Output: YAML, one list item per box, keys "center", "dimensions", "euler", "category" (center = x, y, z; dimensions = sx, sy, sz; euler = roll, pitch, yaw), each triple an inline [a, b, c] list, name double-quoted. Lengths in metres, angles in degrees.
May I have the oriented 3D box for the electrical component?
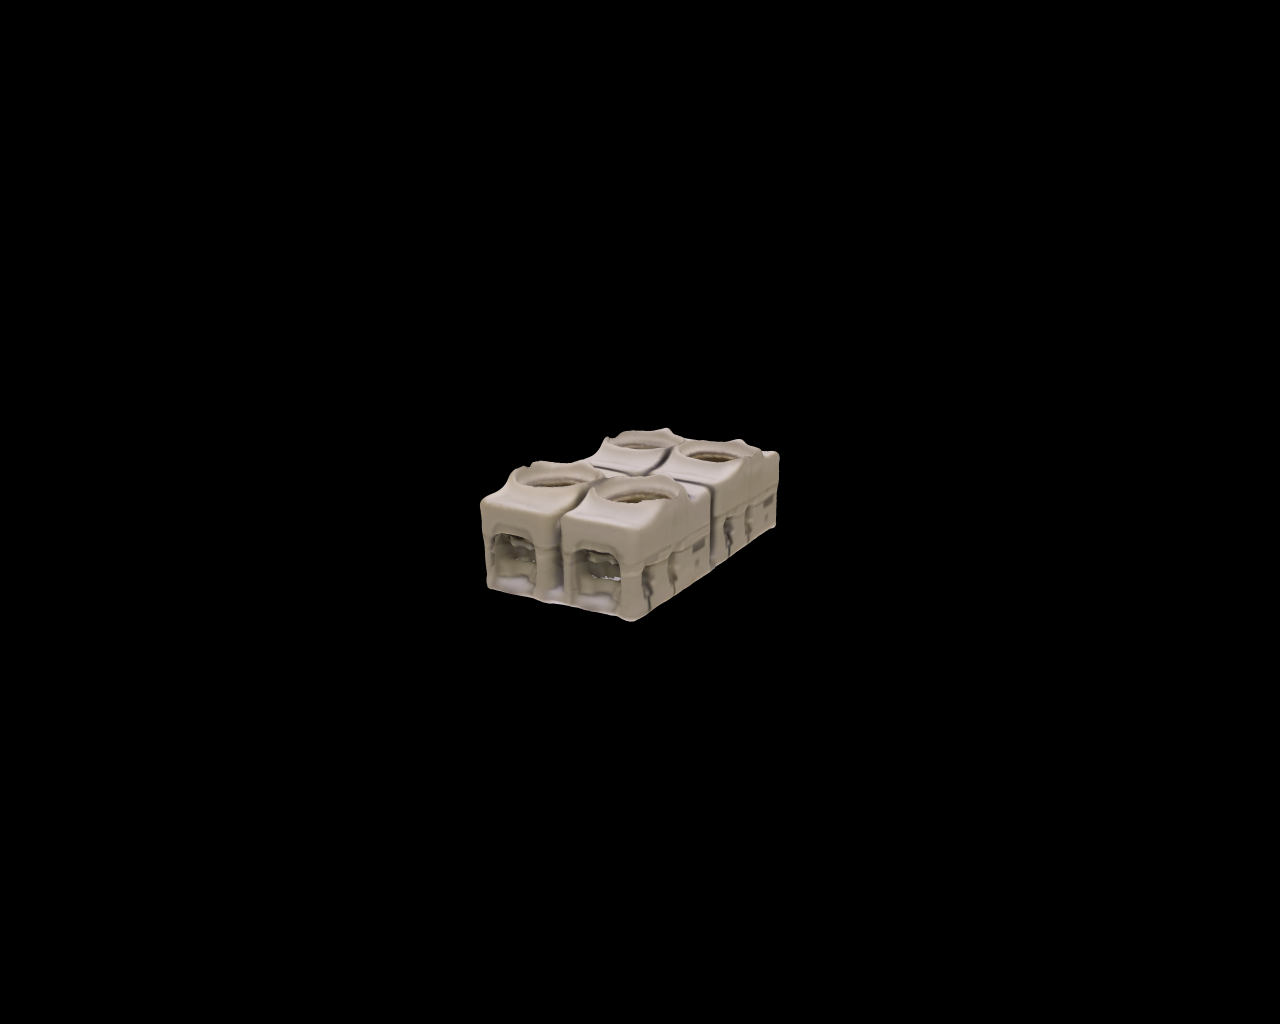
- center: [0.001, -0.003, 0.650]
  dimensions: [0.105, 0.060, 0.186]
  euler: [11, 21, 30]
  category: "electrical component"
